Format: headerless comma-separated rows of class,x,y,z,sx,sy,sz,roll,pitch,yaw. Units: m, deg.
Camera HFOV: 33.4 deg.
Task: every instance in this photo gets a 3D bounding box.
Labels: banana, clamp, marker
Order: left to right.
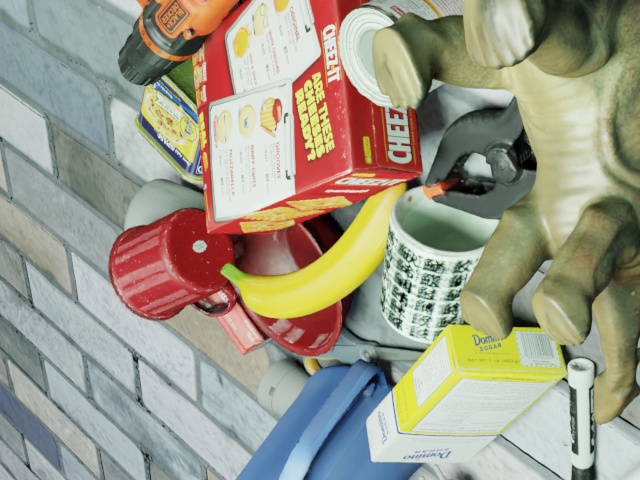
banana,0.001,0.018,0.856,0.198,0.037,0.069,-27,99,32
clamp,0.140,-0.050,0.716,0.120,0.039,0.172,61,145,5
marker,0.197,0.143,0.803,0.020,0.020,0.121,22,131,42

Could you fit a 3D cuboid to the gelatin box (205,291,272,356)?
gelatin box,-0.077,0.074,1.054,0.073,0.030,0.089,55,-174,6

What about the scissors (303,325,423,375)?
scissors,0.033,0.087,0.976,0.096,0.016,0.202,60,146,-1

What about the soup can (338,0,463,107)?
soup can,0.070,-0.133,0.683,0.069,0.102,0.068,33,139,34

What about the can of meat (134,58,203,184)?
can of meat,-0.119,-0.117,0.980,0.102,0.057,0.084,45,141,19

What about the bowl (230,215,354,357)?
bowl,-0.020,0.022,0.958,0.162,0.055,0.162,32,137,35

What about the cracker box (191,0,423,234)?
cracker box,-0.017,-0.103,0.802,0.214,0.071,0.164,-19,74,55

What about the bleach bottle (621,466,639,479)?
bleach bottle,0.238,0.206,0.764,0.102,0.068,0.251,53,148,11

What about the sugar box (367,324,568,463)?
sugar box,0.109,0.124,0.836,0.176,0.093,0.048,123,146,-54

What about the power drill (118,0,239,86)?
power drill,-0.149,-0.223,0.816,0.187,0.057,0.185,51,140,-6

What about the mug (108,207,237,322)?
mug,-0.123,0.028,0.968,0.082,0.093,0.117,-23,118,44

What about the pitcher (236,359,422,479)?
pitcher,-0.014,0.222,0.925,0.145,0.242,0.149,-18,109,42

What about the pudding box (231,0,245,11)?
pudding box,-0.113,-0.235,0.896,0.114,0.039,0.090,19,129,43
